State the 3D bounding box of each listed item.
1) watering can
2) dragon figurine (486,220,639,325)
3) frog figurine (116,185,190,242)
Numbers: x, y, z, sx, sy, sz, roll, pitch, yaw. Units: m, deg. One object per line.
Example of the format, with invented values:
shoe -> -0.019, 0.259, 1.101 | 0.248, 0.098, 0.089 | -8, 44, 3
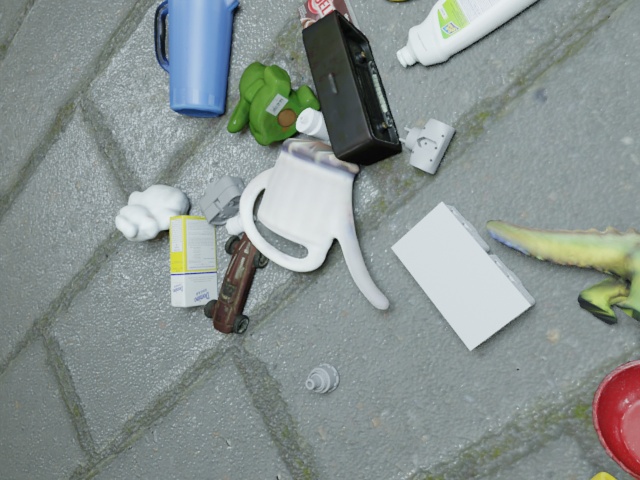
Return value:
watering can -> 0.003, -0.044, 0.866 | 0.351, 0.104, 0.223 | 26, 100, 31
dragon figurine -> 0.437, 0.007, 0.619 | 0.415, 0.121, 0.243 | 38, 89, 26
frog figurine -> -0.349, -0.058, 1.053 | 0.139, 0.159, 0.122 | 32, 103, 29
